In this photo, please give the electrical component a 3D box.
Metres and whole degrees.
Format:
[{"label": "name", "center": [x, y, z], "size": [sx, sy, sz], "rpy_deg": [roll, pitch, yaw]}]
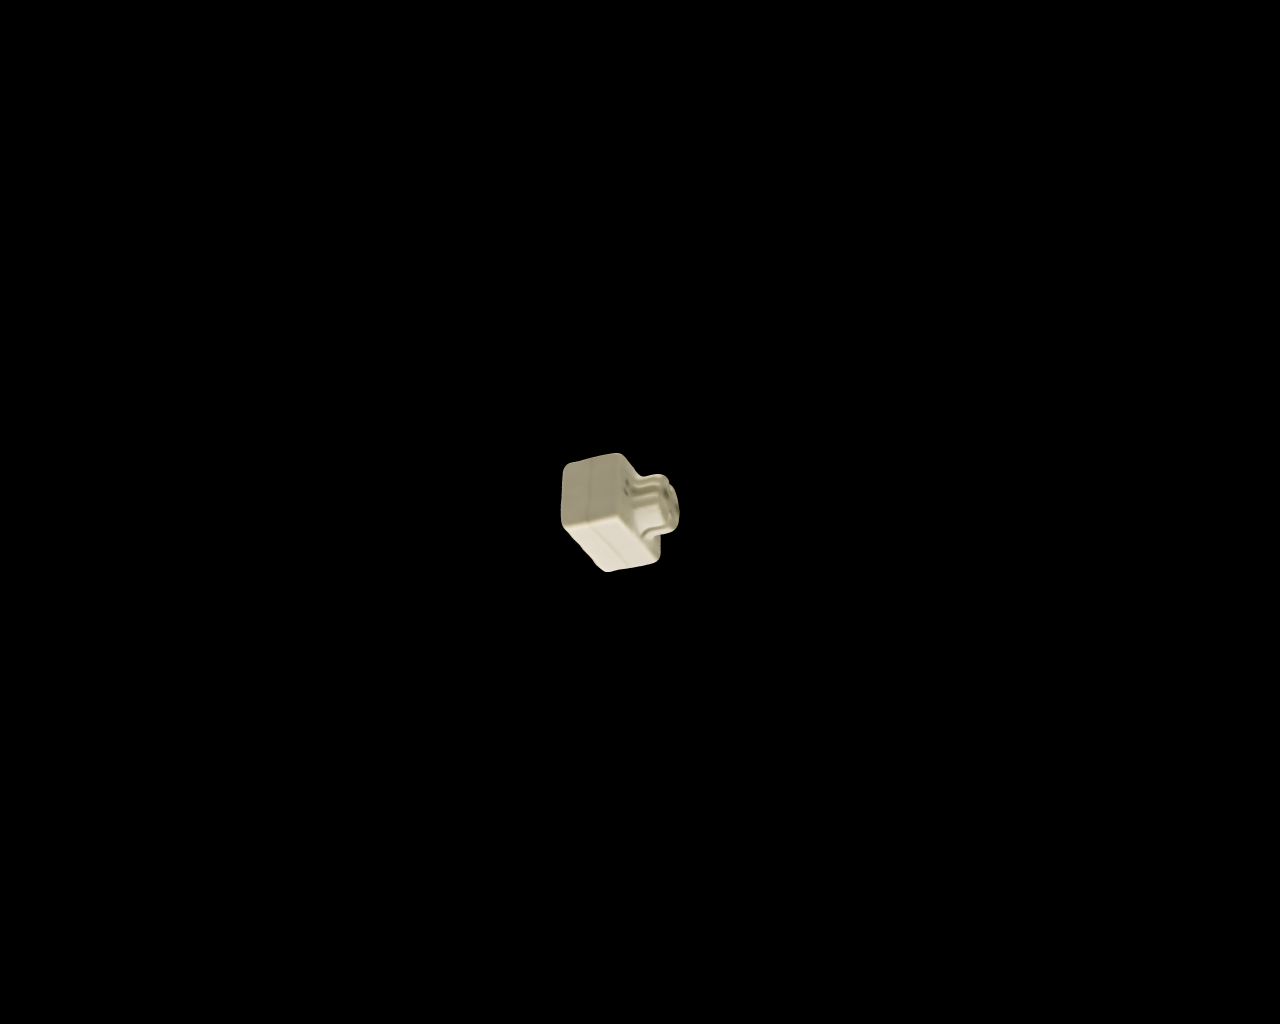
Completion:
[{"label": "electrical component", "center": [0.001, -0.003, 0.650], "size": [0.077, 0.047, 0.065], "rpy_deg": [-12, -33, 19]}]
